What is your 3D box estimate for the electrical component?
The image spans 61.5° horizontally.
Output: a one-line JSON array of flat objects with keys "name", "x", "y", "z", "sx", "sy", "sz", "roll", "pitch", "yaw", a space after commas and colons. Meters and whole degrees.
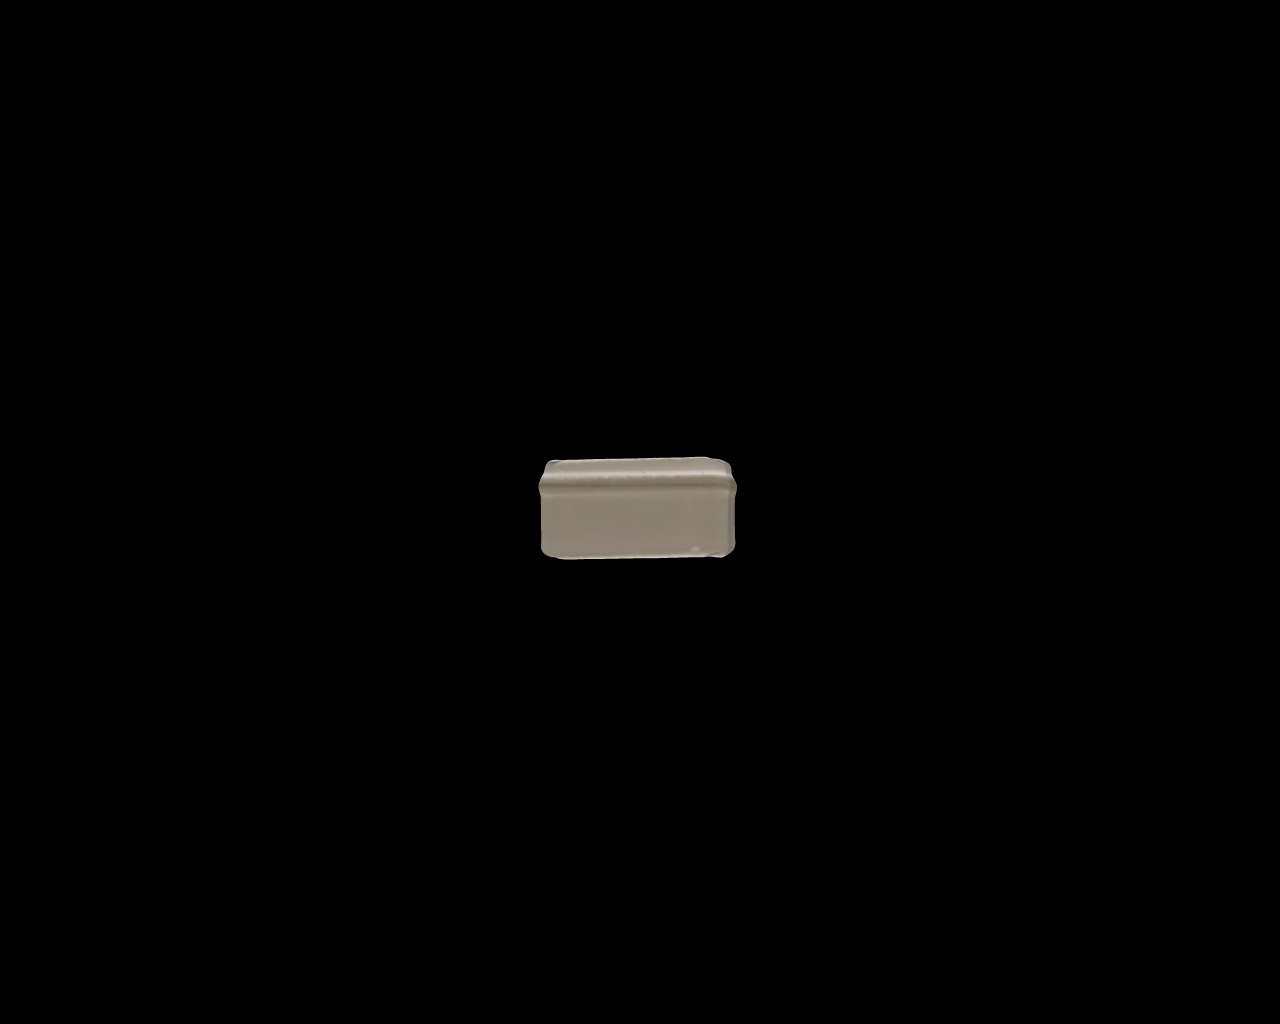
[{"name": "electrical component", "x": 0.001, "y": -0.003, "z": 0.650, "sx": 0.113, "sy": 0.057, "sz": 0.078, "roll": 0, "pitch": 0, "yaw": 9}]
